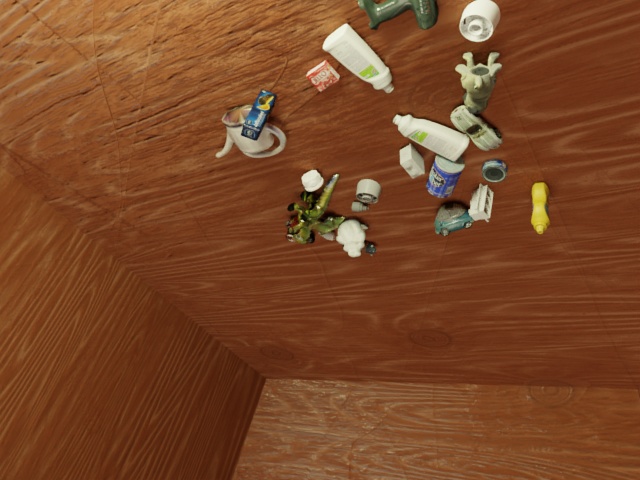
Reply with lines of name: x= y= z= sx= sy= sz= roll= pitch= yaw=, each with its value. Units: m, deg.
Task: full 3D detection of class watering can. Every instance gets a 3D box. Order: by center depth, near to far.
watering can: x=-0.296 y=-0.394 z=1.945 sx=0.347 sy=0.106 sz=0.220 roll=-2 pitch=-41 yaw=26

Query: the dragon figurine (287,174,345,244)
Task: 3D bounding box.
dragon figurine: x=0.007 y=-0.110 z=2.193 sx=0.405 sy=0.125 sz=0.241 roll=-39 pitch=-37 yaw=26

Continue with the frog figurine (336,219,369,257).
frog figurine: x=0.132 y=-0.005 z=2.219 sx=0.137 sy=0.163 sz=0.120 roll=-4 pitch=-43 yaw=28
